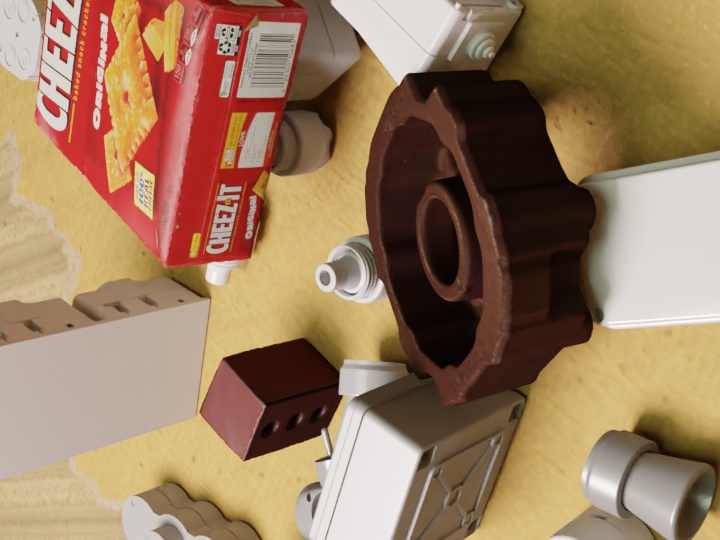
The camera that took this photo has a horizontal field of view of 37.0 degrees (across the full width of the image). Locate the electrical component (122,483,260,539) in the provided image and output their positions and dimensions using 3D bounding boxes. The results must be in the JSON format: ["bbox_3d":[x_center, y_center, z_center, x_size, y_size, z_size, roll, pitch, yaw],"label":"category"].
[{"bbox_3d":[-0.147,0.218,0.851,0.138,0.074,0.052,16,110,40],"label":"electrical component"}]

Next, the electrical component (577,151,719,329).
[{"bbox_3d":[0.164,-0.016,0.514,0.113,0.057,0.078,-8,94,44],"label":"electrical component"}]

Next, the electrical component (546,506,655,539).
[{"bbox_3d":[0.129,0.163,0.593,0.055,0.047,0.055,12,107,42],"label":"electrical component"}]

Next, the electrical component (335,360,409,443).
[{"bbox_3d":[0.008,0.086,0.687,0.045,0.045,0.055,-2,81,44],"label":"electrical component"}]

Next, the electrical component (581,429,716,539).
[{"bbox_3d":[0.151,0.112,0.563,0.055,0.045,0.045,21,113,39],"label":"electrical component"}]

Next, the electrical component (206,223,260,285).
[{"bbox_3d":[-0.097,-0.020,0.772,0.043,0.043,0.062,34,122,34],"label":"electrical component"}]

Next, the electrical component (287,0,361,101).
[{"bbox_3d":[-0.046,-0.161,0.677,0.062,0.061,0.096,-31,74,52],"label":"electrical component"}]

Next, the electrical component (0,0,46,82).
[{"bbox_3d":[-0.259,-0.193,0.883,0.080,0.051,0.080,11,107,42],"label":"electrical component"}]

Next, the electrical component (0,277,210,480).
[{"bbox_3d":[-0.209,0.074,0.799,0.060,0.186,0.105,27,117,37],"label":"electrical component"}]

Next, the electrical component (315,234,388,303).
[{"bbox_3d":[0.000,0.000,0.670,0.043,0.062,0.043,11,107,42],"label":"electrical component"}]

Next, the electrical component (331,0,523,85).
[{"bbox_3d":[0.039,-0.141,0.602,0.096,0.062,0.061,50,128,24],"label":"electrical component"}]

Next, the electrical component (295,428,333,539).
[{"bbox_3d":[-0.008,0.143,0.722,0.077,0.044,0.079,-19,86,44],"label":"electrical component"}]

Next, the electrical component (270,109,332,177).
[{"bbox_3d":[-0.052,-0.082,0.701,0.043,0.062,0.043,12,107,42],"label":"electrical component"}]

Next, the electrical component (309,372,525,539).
[{"bbox_3d":[0.034,0.118,0.632,0.056,0.109,0.108,32,120,31],"label":"electrical component"}]
